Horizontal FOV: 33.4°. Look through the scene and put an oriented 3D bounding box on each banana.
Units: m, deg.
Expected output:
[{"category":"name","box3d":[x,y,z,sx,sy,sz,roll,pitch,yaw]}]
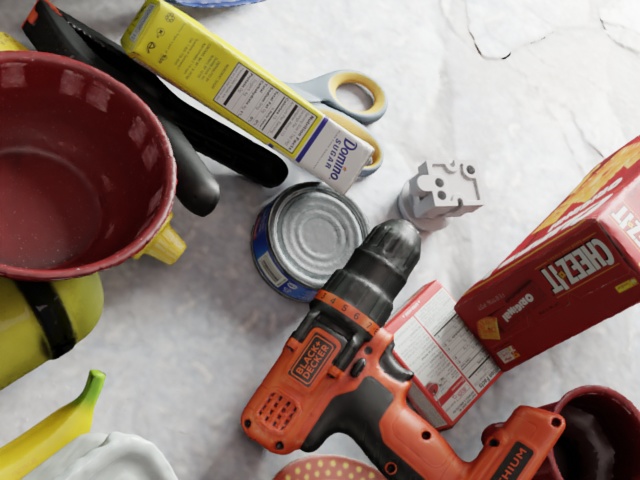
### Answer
[{"category":"banana","box3d":[-0.211,0.140,0.625,0.197,0.037,0.069,-24,117,-37]}]

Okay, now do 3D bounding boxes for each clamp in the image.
[{"category":"clamp","box3d":[-0.117,-0.093,0.741,0.210,0.036,0.164,41,16,12]}]

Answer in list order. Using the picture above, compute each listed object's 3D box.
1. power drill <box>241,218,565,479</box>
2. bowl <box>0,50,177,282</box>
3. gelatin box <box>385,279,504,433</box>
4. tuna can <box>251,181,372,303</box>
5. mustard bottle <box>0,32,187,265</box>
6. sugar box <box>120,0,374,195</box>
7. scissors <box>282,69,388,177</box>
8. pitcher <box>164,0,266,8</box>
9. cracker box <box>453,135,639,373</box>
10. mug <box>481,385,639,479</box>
[{"category":"power drill","box3d":[0.066,0.100,0.720,0.188,0.057,0.184,33,83,13]},{"category":"bowl","box3d":[-0.169,-0.033,0.628,0.162,0.055,0.162,11,54,-16]},{"category":"gelatin box","box3d":[0.087,0.086,0.794,0.073,0.030,0.089,-40,91,-30]},{"category":"tuna can","box3d":[-0.005,0.001,0.782,0.086,0.034,0.086,8,69,-21]},{"category":"mustard bottle","box3d":[-0.169,-0.049,0.712,0.191,0.058,0.096,39,45,-7]},{"category":"sugar box","box3d":[-0.051,-0.102,0.740,0.176,0.093,0.048,30,96,-19]},{"category":"scissors","box3d":[-0.027,-0.127,0.827,0.201,0.016,0.096,37,60,-8]},{"category":"pitcher","box3d":[-0.100,-0.255,0.750,0.242,0.145,0.149,-22,78,-42]},{"category":"cracker box","box3d":[0.217,-0.010,0.791,0.072,0.164,0.213,51,52,2]},{"category":"mug","box3d":[0.172,0.156,0.777,0.117,0.082,0.093,16,67,-18]}]
